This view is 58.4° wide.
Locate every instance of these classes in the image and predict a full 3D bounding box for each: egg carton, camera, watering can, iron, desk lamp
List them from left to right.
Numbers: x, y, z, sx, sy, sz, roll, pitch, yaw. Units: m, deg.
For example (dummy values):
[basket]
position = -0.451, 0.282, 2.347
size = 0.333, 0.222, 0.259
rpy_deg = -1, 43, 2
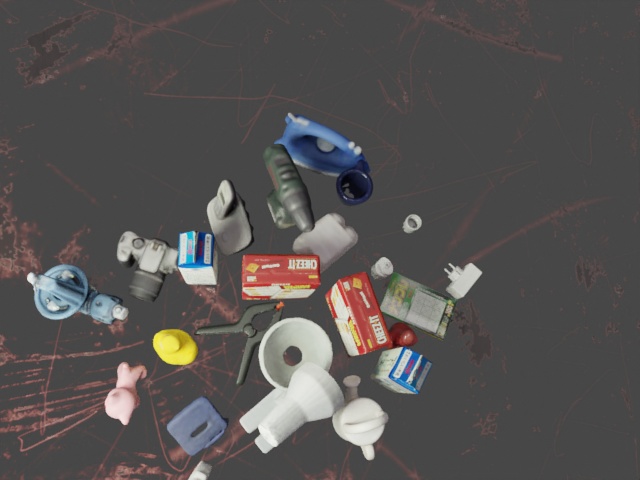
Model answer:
[camera]
position = -0.400, 0.064, 1.305
size = 0.143, 0.100, 0.137
rpy_deg = 18, 74, -3
[desk lamp]
position = -0.061, 0.364, 1.219
size = 0.203, 0.213, 0.118
rpy_deg = -39, 84, -15
[egg carton]
position = 0.013, 0.005, 1.396
size = 0.150, 0.069, 0.107
rpy_deg = -41, 85, -15
[iron]
position = 0.022, -0.239, 1.422
size = 0.258, 0.141, 0.119
rpy_deg = 22, 74, -2
[watering can]
position = 0.086, 0.387, 1.245
size = 0.101, 0.194, 0.173
rpy_deg = -36, 83, -15

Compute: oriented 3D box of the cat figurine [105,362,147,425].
[cat figurine]
position = -0.421, 0.326, 1.226
size = 0.067, 0.117, 0.128
rpy_deg = 7, 75, -6

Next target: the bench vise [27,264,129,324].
[bench vise]
position = -0.514, 0.107, 1.215
size = 0.207, 0.219, 0.121
rpy_deg = 3, 75, -7

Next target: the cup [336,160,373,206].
[cup]
position = 0.082, -0.134, 1.429
size = 0.091, 0.095, 0.118
rpy_deg = 15, 74, -4

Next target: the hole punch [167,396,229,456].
[hole punch]
position = -0.262, 0.403, 1.244
size = 0.109, 0.091, 0.101
rpy_deg = -39, 84, -15

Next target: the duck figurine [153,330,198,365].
[duck figurine]
position = -0.325, 0.237, 1.279
size = 0.104, 0.086, 0.077
rpy_deg = 27, 74, 0

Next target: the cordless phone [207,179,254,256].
[cordless phone]
position = -0.205, -0.053, 1.319
size = 0.094, 0.185, 0.147
rpy_deg = -21, 79, -13

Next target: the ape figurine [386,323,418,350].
[ape figurine]
position = 0.196, 0.231, 1.354
size = 0.078, 0.092, 0.076
rpy_deg = 13, 74, -5

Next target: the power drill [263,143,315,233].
[power drill]
position = -0.073, -0.100, 1.338
size = 0.076, 0.208, 0.229
rpy_deg = -20, 79, -12

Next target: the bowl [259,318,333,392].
[bowl]
position = -0.058, 0.265, 1.317
size = 0.167, 0.074, 0.167
rpy_deg = 2, 76, -8

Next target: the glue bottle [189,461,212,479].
[glue bottle]
position = -0.255, 0.503, 1.176
size = 0.037, 0.173, 0.078
rpy_deg = 28, 74, 0
